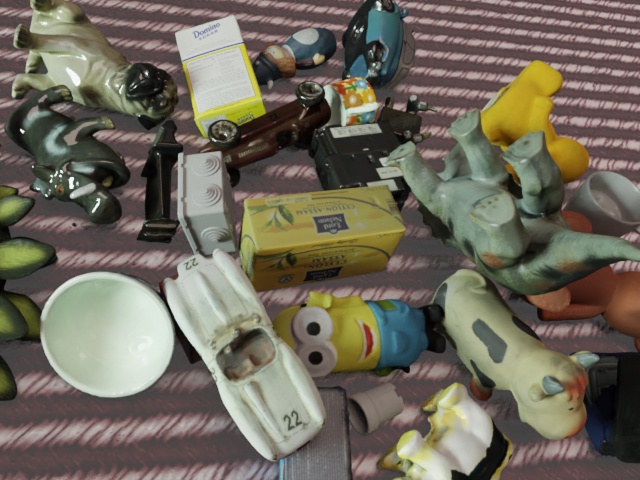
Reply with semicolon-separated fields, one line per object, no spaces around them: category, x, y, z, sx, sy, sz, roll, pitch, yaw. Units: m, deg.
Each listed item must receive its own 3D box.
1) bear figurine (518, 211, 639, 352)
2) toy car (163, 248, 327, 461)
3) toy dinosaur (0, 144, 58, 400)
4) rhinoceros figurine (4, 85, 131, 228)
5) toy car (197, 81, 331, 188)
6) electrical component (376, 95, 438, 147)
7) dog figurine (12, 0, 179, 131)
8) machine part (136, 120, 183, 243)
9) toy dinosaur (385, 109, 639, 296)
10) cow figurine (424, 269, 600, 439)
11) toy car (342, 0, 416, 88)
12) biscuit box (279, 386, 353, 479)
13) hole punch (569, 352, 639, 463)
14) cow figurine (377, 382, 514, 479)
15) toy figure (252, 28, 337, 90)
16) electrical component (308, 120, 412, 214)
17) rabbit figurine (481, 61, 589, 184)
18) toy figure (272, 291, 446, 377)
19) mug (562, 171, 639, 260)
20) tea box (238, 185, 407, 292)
bear figurine;0.335;0.059;0.630;0.196;0.132;0.120;23;83;7
toy car;-0.070;0.094;0.477;0.073;0.056;0.202;-31;70;-13
toy dinosaur;-0.354;0.061;0.479;0.199;0.105;0.471;9;61;-11
rhinoceros figurine;-0.286;-0.095;0.616;0.190;0.073;0.112;43;57;17
toy car;-0.064;-0.130;0.680;0.202;0.089;0.053;-34;67;-31
electrical component;0.123;-0.168;0.777;0.078;0.045;0.102;22;55;1
dog figurine;-0.283;-0.234;0.709;0.190;0.121;0.172;11;57;-23
machine part;-0.187;-0.066;0.625;0.039;0.084;0.139;12;64;-35
toy dinosaur;0.190;-0.016;0.552;0.131;0.192;0.405;-36;30;10
cow figurine;0.195;0.113;0.555;0.085;0.127;0.195;-24;63;-22
toy car;0.097;-0.292;0.824;0.103;0.109;0.161;15;62;-24
biscuit box;-0.004;0.232;0.469;0.063;0.059;0.203;4;56;-9
hole punch;0.343;0.175;0.585;0.142;0.092;0.115;3;86;-14
cow figurine;0.107;0.221;0.501;0.098;0.068;0.167;44;59;10
toy figure;-0.045;-0.275;0.806;0.154;0.057;0.064;-32;30;-27
electrical component;0.058;-0.088;0.701;0.115;0.058;0.134;-10;60;-17
rabbit figurine;0.313;-0.143;0.768;0.173;0.122;0.162;41;58;-8
toy figure;0.038;0.102;0.555;0.180;0.089;0.082;-2;60;-24
mug;0.362;-0.019;0.695;0.081;0.107;0.110;-37;75;-30
tea box;-0.001;-0.002;0.605;0.170;0.098;0.068;-9;59;-17
